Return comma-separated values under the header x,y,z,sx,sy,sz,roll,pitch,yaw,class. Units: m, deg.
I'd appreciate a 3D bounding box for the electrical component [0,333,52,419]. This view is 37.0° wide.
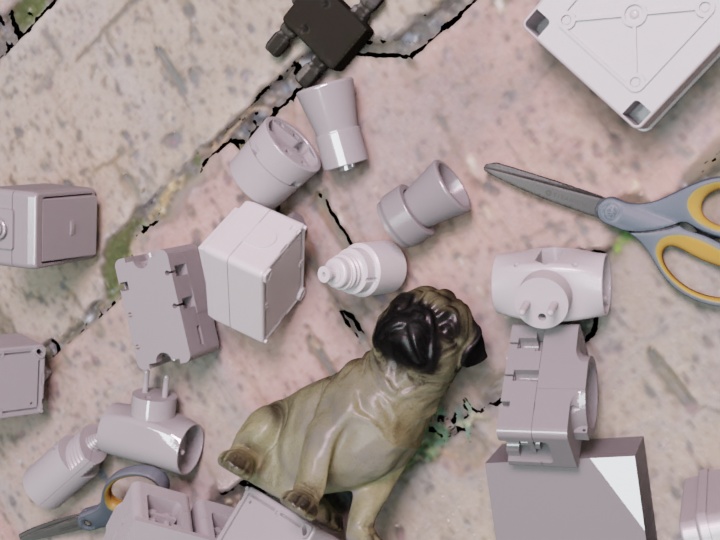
x,y,z,sx,sy,sz,roll,pitch,yaw,class
-0.315,0.090,0.922,0.061,0.096,0.061,15,104,47,electrical component

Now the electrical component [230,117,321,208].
x,y,z,sx,sy,sz,roll,pitch,yaw,class
-0.066,-0.080,0.817,0.047,0.055,0.055,-43,81,24,electrical component

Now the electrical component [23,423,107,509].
x,y,z,sx,sy,sz,roll,pitch,yaw,class
-0.248,0.165,0.925,0.081,0.043,0.043,-41,82,21,electrical component

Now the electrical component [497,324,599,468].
x,y,z,sx,sy,sz,roll,pitch,yaw,class
0.132,0.086,0.740,0.056,0.050,0.089,-1,52,22,electrical component

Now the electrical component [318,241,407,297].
x,y,z,sx,sy,sz,roll,pitch,yaw,class
0.000,0.000,0.792,0.040,0.078,0.040,5,98,41,electrical component

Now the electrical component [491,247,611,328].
x,y,z,sx,sy,sz,roll,pitch,yaw,class
0.129,0.016,0.740,0.077,0.079,0.043,0,109,21,electrical component

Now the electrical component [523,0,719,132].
x,y,z,sx,sy,sz,roll,pitch,yaw,class
0.184,-0.165,0.707,0.108,0.056,0.108,45,110,10,electrical component

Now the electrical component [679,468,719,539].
x,y,z,sx,sy,sz,roll,pitch,yaw,class
0.247,0.177,0.697,0.057,0.113,0.078,-16,91,20,electrical component

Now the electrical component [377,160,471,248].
x,y,z,sx,sy,sz,roll,pitch,yaw,class
0.046,-0.047,0.783,0.055,0.045,0.045,-34,84,22,electrical component

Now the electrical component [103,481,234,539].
x,y,z,sx,sy,sz,roll,pitch,yaw,class
-0.170,0.269,0.871,0.105,0.060,0.186,22,108,-22,electrical component

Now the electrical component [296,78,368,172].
x,y,z,sx,sy,sz,roll,pitch,yaw,class
-0.018,-0.106,0.803,0.044,0.044,0.065,-13,97,22,electrical component

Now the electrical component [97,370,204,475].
x,y,z,sx,sy,sz,roll,pitch,yaw,class
-0.171,0.122,0.889,0.077,0.044,0.079,11,101,20,electrical component

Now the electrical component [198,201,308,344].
x,y,z,sx,sy,sz,roll,pitch,yaw,class
-0.082,0.004,0.817,0.061,0.061,0.096,24,141,16,electrical component

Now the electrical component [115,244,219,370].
x,y,z,sx,sy,sz,roll,pitch,yaw,class
-0.152,0.028,0.863,0.050,0.056,0.089,-12,93,22,electrical component

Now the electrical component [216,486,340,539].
x,y,z,sx,sy,sz,roll,pitch,yaw,class
-0.053,0.212,0.790,0.096,0.061,0.061,19,74,45,electrical component

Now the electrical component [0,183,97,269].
x,y,z,sx,sy,sz,roll,pitch,yaw,class
-0.262,-0.036,0.875,0.061,0.096,0.061,7,99,21,electrical component
